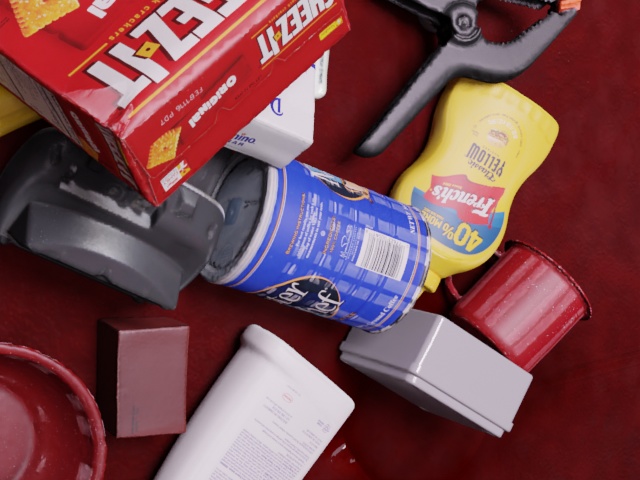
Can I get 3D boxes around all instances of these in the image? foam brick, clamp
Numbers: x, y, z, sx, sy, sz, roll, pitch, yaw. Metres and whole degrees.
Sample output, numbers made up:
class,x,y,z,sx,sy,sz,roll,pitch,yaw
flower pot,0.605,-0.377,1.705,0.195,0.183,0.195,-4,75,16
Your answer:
class,x,y,z,sx,sy,sz,roll,pitch,yaw
foam brick,-0.126,0.095,0.752,0.052,0.051,0.078,0,96,-27
clamp,0.096,-0.170,0.812,0.209,0.036,0.164,-20,94,-13

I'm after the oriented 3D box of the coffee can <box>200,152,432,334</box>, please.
class,x,y,z,sx,sy,sz,roll,pitch,yaw
coffee can,-0.005,0.001,0.773,0.140,0.103,0.103,20,87,-29

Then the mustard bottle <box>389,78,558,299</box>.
class,x,y,z,sx,sy,sz,roll,pitch,yaw
mustard bottle,0.108,-0.033,0.853,0.096,0.058,0.191,30,83,-13

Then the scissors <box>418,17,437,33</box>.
class,x,y,z,sx,sy,sz,roll,pitch,yaw
scissors,0.100,-0.267,0.843,0.096,0.016,0.202,12,91,-28

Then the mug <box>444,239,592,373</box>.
class,x,y,z,sx,sy,sz,roll,pitch,yaw
mug,0.153,0.052,0.880,0.117,0.093,0.081,45,79,6

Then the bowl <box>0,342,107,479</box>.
class,x,y,z,sx,sy,sz,roll,pitch,yaw
bowl,-0.226,0.141,0.702,0.161,0.055,0.162,-4,98,-28

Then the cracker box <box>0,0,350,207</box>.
class,x,y,z,sx,sy,sz,roll,pitch,yaw
cracker box,-0.116,-0.143,0.636,0.164,0.214,0.072,-45,150,-16

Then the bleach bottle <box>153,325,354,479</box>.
class,x,y,z,sx,sy,sz,roll,pitch,yaw
bleach bottle,-0.086,0.190,0.780,0.102,0.068,0.250,43,79,-25

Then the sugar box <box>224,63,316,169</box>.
class,x,y,z,sx,sy,sz,roll,pitch,yaw
sugar box,-0.049,-0.142,0.719,0.093,0.048,0.176,21,57,-27

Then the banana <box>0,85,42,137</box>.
class,x,y,z,sx,sy,sz,roll,pitch,yaw
banana,-0.197,-0.082,0.682,0.197,0.070,0.037,-35,137,-30
